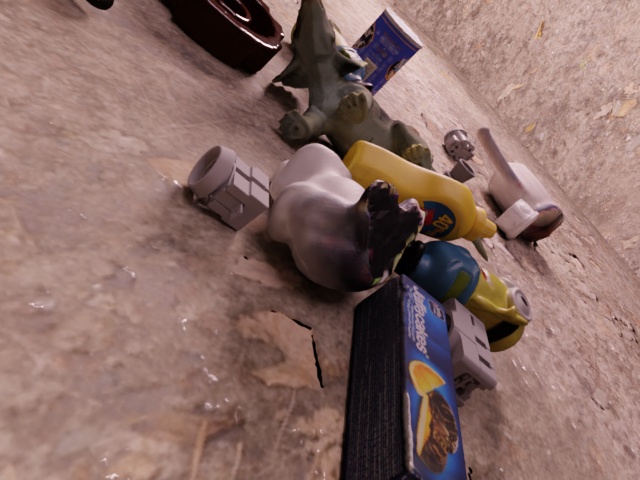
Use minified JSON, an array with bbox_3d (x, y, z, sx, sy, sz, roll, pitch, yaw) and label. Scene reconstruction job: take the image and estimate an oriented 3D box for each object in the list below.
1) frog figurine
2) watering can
[{"bbox_3d":[0.001,-0.024,0.483,0.160,0.121,0.138,22,20,37],"label":"frog figurine"},{"bbox_3d":[0.443,-0.116,1.163,0.344,0.103,0.228,27,31,-57],"label":"watering can"}]
